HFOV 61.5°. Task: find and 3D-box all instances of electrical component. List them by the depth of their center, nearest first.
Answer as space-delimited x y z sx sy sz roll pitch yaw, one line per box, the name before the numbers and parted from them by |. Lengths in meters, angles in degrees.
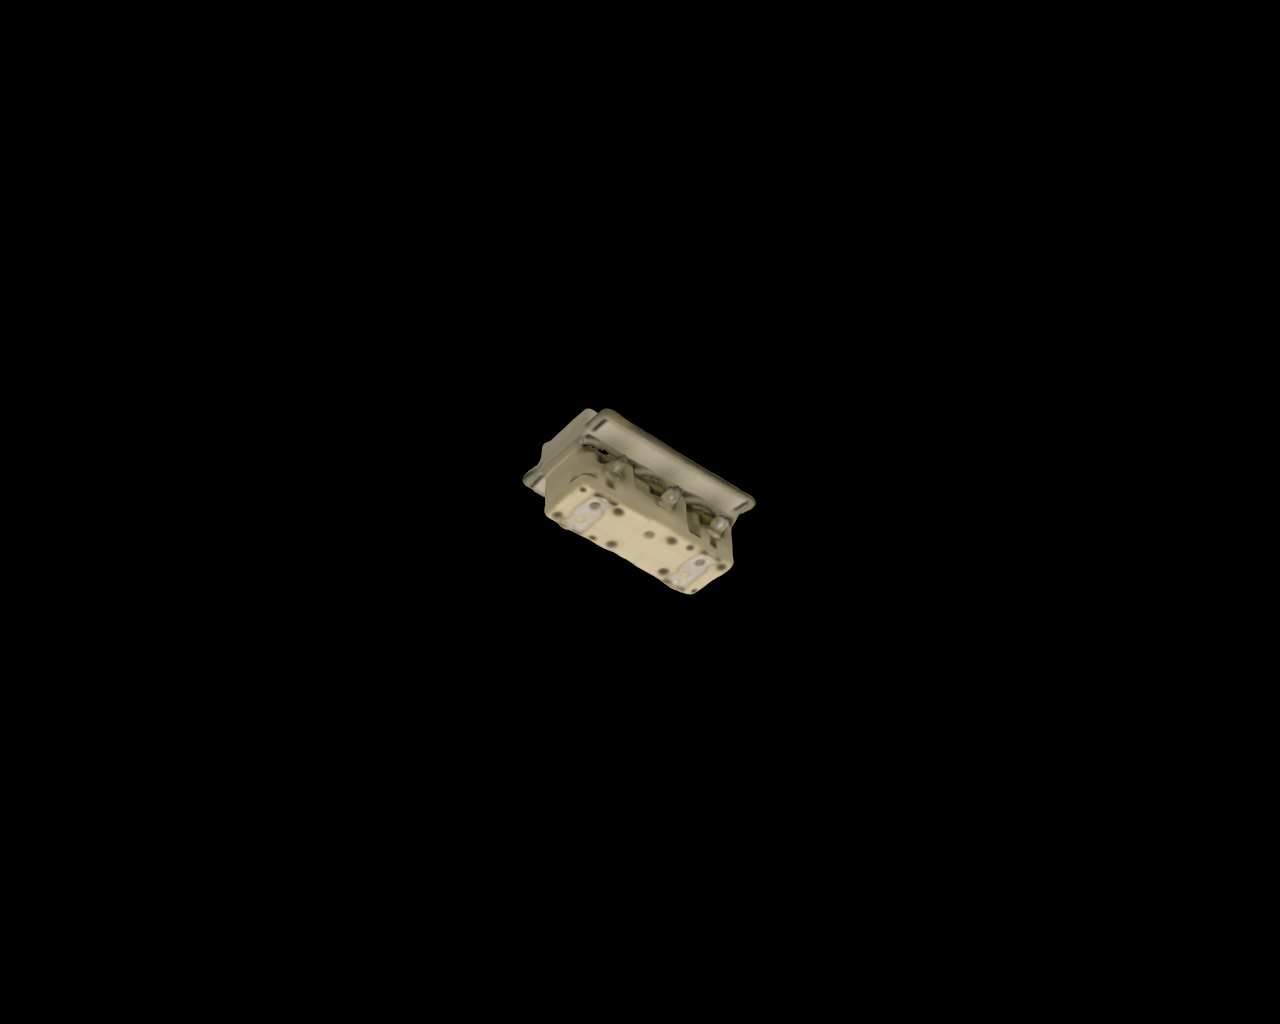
electrical component | 0.001 -0.003 0.650 0.121 0.063 0.078 31 -50 -30
